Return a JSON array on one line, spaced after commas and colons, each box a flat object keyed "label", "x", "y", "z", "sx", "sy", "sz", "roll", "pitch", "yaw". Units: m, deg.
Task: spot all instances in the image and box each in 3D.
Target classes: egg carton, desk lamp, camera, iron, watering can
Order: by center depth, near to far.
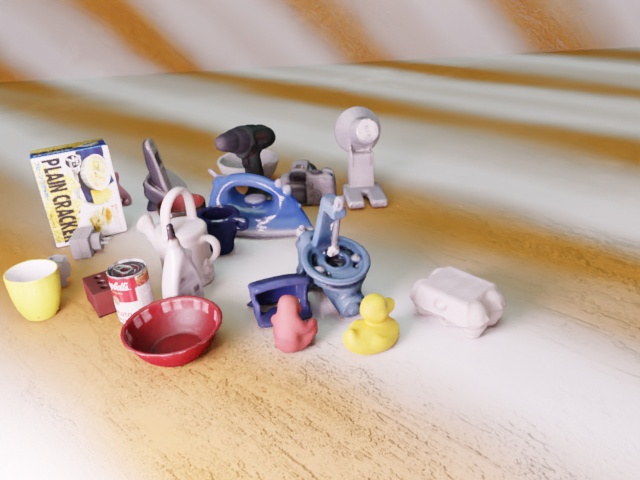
[{"label": "egg carton", "x": 0.231, "y": 0.102, "z": 0.970, "sx": 0.107, "sy": 0.069, "sz": 0.149, "roll": -26, "pitch": 36, "yaw": -37}, {"label": "watering can", "x": -0.272, "y": -0.008, "z": 1.099, "sx": 0.172, "sy": 0.194, "sz": 0.101, "roll": -1, "pitch": 28, "yaw": 4}, {"label": "iron", "x": -0.139, "y": -0.089, "z": 1.294, "sx": 0.257, "sy": 0.141, "sz": 0.119, "roll": 5, "pitch": 29, "yaw": 15}, {"label": "desk lamp", "x": 0.106, "y": -0.214, "z": 1.428, "sx": 0.118, "sy": 0.214, "sz": 0.203, "roll": -6, "pitch": 28, "yaw": -5}, {"label": "camera", "x": -0.027, "y": -0.158, "z": 1.457, "sx": 0.143, "sy": 0.101, "sz": 0.137, "roll": 0, "pitch": 28, "yaw": 7}]

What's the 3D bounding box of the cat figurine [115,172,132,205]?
[{"label": "cat figurine", "x": -0.540, "y": -0.128, "z": 1.435, "sx": 0.067, "sy": 0.118, "sz": 0.128, "roll": 8, "pitch": 30, "yaw": 20}]

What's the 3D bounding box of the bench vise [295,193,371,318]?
[{"label": "bench vise", "x": 0.001, "y": 0.008, "z": 1.012, "sx": 0.206, "sy": 0.220, "sz": 0.122, "roll": 22, "pitch": 37, "yaw": 39}]

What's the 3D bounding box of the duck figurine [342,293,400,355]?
[{"label": "duck figurine", "x": 0.082, "y": 0.128, "z": 0.919, "sx": 0.105, "sy": 0.086, "sz": 0.077, "roll": -21, "pitch": 33, "yaw": -30}]

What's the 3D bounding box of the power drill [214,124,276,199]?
[{"label": "power drill", "x": -0.176, "y": -0.185, "z": 1.408, "sx": 0.075, "sy": 0.209, "sz": 0.230, "roll": 8, "pitch": 30, "yaw": 21}]

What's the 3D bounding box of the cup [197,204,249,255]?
[{"label": "cup", "x": -0.199, "y": -0.016, "z": 1.211, "sx": 0.117, "sy": 0.095, "sz": 0.092, "roll": 8, "pitch": 30, "yaw": 20}]

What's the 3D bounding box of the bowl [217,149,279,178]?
[{"label": "bowl", "x": -0.192, "y": -0.190, "z": 1.562, "sx": 0.167, "sy": 0.075, "sz": 0.167, "roll": -2, "pitch": 28, "yaw": 2}]

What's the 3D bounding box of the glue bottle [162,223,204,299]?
[{"label": "glue bottle", "x": -0.250, "y": 0.048, "z": 1.012, "sx": 0.037, "sy": 0.173, "sz": 0.078, "roll": 13, "pitch": 32, "yaw": 28}]

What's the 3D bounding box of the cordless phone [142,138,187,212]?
[{"label": "cordless phone", "x": -0.398, "y": -0.177, "z": 1.440, "sx": 0.094, "sy": 0.185, "sz": 0.147, "roll": -5, "pitch": 28, "yaw": -3}]

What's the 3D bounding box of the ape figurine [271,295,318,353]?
[{"label": "ape figurine", "x": -0.046, "y": 0.129, "z": 0.924, "sx": 0.077, "sy": 0.092, "sz": 0.076, "roll": 15, "pitch": 33, "yaw": 31}]

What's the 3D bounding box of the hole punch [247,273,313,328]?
[{"label": "hole punch", "x": -0.074, "y": 0.089, "z": 1.004, "sx": 0.109, "sy": 0.091, "sz": 0.101, "roll": -10, "pitch": 29, "yaw": -13}]
